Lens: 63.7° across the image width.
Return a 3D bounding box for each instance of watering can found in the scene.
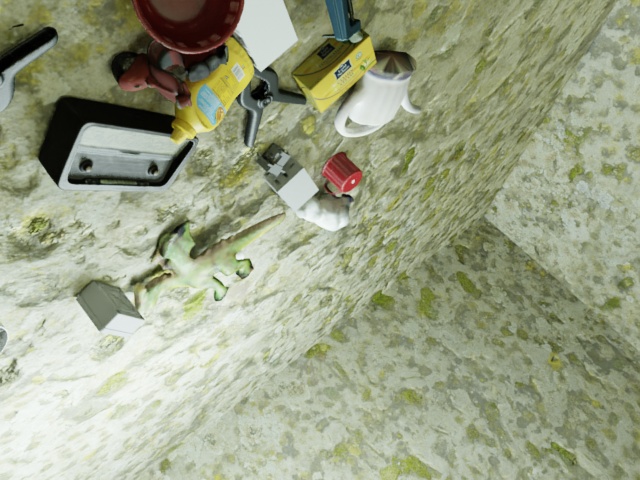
[{"bbox_3d":[0.172,-0.367,1.281,0.352,0.105,0.219,-26,151,-38],"label":"watering can"}]

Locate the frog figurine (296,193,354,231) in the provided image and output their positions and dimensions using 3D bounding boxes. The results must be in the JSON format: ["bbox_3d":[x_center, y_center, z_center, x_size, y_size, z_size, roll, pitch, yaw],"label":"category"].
[{"bbox_3d":[0.005,-0.075,1.484,0.161,0.139,0.120,-26,135,-39],"label":"frog figurine"}]

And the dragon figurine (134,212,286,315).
[{"bbox_3d":[-0.280,0.032,1.234,0.410,0.124,0.239,-45,150,0],"label":"dragon figurine"}]
